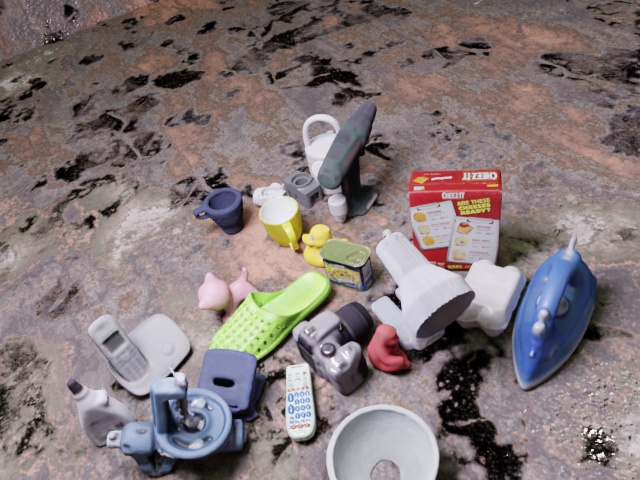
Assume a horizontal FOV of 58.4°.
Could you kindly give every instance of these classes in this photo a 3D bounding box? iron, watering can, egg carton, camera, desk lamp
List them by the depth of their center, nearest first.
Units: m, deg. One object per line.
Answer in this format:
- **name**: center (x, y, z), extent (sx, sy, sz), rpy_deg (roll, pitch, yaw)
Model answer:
- **iron**: center (0.390, 0.116, 0.966), extent (0.118, 0.142, 0.259), rpy_deg (17, 51, 28)
- **desk lamp**: center (0.165, 0.099, 0.988), extent (0.118, 0.214, 0.202), rpy_deg (-28, 45, -14)
- **camera**: center (0.038, 0.175, 1.024), extent (0.137, 0.101, 0.142), rpy_deg (-35, 48, -21)
- **egg carton**: center (0.309, 0.103, 1.052), extent (0.107, 0.069, 0.150), rpy_deg (15, 51, 27)
- **watering can**: center (0.017, -0.206, 1.349), extent (0.101, 0.194, 0.172), rpy_deg (-17, 44, -3)

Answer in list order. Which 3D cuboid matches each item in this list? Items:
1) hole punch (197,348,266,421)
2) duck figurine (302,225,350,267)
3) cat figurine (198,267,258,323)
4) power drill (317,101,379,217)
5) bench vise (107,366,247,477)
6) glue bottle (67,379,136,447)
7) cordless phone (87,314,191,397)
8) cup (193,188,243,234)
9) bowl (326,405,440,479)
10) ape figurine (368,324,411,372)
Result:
- **hole punch**: center (-0.158, 0.253, 1.001), extent (0.108, 0.091, 0.101), rpy_deg (3, 46, 17)
- **duck figurine**: center (0.011, 0.004, 1.215), extent (0.104, 0.086, 0.077), rpy_deg (-5, 44, 9)
- **cat figurine**: center (-0.188, 0.104, 1.141), extent (0.128, 0.118, 0.067), rpy_deg (-35, 47, -20)
- **power drill**: center (0.076, -0.168, 1.285), extent (0.075, 0.209, 0.230), rpy_deg (15, 51, 27)
- **bench vise**: center (-0.236, 0.292, 0.888), extent (0.207, 0.220, 0.121), rpy_deg (-24, 44, -10)
- **glue bottle**: center (-0.378, 0.284, 0.965), extent (0.078, 0.173, 0.037), rpy_deg (-22, 44, -8)
- **cordless phone**: center (-0.332, 0.182, 1.049), extent (0.093, 0.185, 0.148), rpy_deg (22, 54, 32)
- **cup**: center (-0.227, -0.055, 1.329), extent (0.118, 0.095, 0.091), rpy_deg (-22, 44, -8)
- **bowl**: center (0.097, 0.339, 0.861), extent (0.167, 0.075, 0.167), rpy_deg (-7, 44, 7)
- **ape figurine**: center (0.118, 0.183, 1.002), extent (0.076, 0.092, 0.078), rpy_deg (0, 45, 15)
